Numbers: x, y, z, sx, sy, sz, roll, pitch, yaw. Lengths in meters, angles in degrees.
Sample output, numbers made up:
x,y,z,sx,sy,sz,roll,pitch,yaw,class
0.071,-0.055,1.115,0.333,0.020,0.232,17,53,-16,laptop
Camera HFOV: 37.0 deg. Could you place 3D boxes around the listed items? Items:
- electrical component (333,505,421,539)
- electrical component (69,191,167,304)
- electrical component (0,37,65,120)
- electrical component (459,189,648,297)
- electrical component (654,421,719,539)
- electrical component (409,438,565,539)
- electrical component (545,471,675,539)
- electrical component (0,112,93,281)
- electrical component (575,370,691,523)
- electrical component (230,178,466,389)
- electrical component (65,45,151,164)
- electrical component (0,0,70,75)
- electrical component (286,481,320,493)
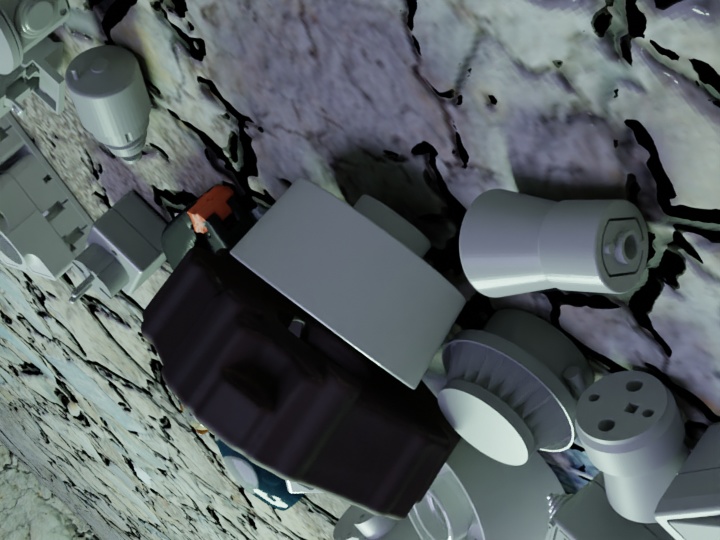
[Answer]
x,y,z,sx,sy,sz,roll,pitch,yaw,class
0.019,0.187,0.801,0.073,0.052,0.138,49,155,-13,electrical component
-0.173,-0.005,0.748,0.047,0.076,0.066,44,156,-3,electrical component
-0.217,-0.122,0.642,0.081,0.063,0.042,43,155,1,electrical component
0.076,-0.010,0.414,0.065,0.044,0.044,4,135,48,electrical component
0.166,0.099,0.429,0.062,0.061,0.096,44,156,-3,electrical component
0.068,0.131,0.632,0.099,0.064,0.099,44,146,41,electrical component
0.135,0.138,0.529,0.096,0.061,0.061,43,158,27,electrical component
-0.296,-0.080,0.831,0.105,0.060,0.186,11,141,49,electrical component
0.124,0.078,0.478,0.045,0.045,0.055,14,142,47,electrical component
0.000,0.000,0.506,0.108,0.060,0.108,36,177,2,electrical component
-0.137,-0.089,0.603,0.040,0.040,0.078,31,153,24,electrical component
-0.204,-0.152,0.588,0.080,0.051,0.080,34,154,19,electrical component
-0.012,0.095,0.675,0.066,0.076,0.047,-2,132,6,electrical component
